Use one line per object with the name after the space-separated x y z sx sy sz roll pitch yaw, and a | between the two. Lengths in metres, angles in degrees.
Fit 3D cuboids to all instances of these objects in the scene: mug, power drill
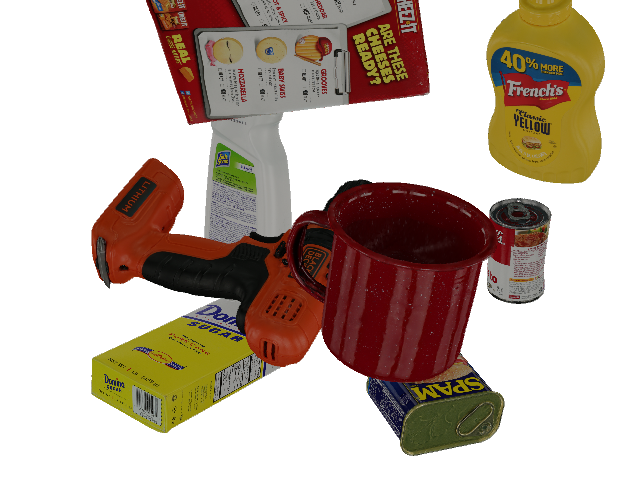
0.034 0.021 0.598 0.117 0.081 0.093 18 32 16 | mug
-0.060 -0.003 0.800 0.188 0.057 0.184 16 44 17 | power drill

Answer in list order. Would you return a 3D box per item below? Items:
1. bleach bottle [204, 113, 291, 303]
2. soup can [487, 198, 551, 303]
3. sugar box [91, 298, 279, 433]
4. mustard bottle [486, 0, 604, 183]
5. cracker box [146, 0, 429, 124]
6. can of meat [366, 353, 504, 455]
-0.071 -0.055 1.123 0.103 0.251 0.068 17 28 23 | bleach bottle
0.225 0.012 1.214 0.068 0.102 0.068 -2 30 1 | soup can
-0.114 0.109 0.983 0.093 0.048 0.175 22 31 31 | sugar box
0.186 -0.137 0.884 0.096 0.191 0.058 21 53 28 | mustard bottle
-0.026 -0.190 0.882 0.214 0.072 0.164 -7 -46 8 | cracker box
0.103 0.143 0.980 0.102 0.057 0.084 -7 31 -22 | can of meat
